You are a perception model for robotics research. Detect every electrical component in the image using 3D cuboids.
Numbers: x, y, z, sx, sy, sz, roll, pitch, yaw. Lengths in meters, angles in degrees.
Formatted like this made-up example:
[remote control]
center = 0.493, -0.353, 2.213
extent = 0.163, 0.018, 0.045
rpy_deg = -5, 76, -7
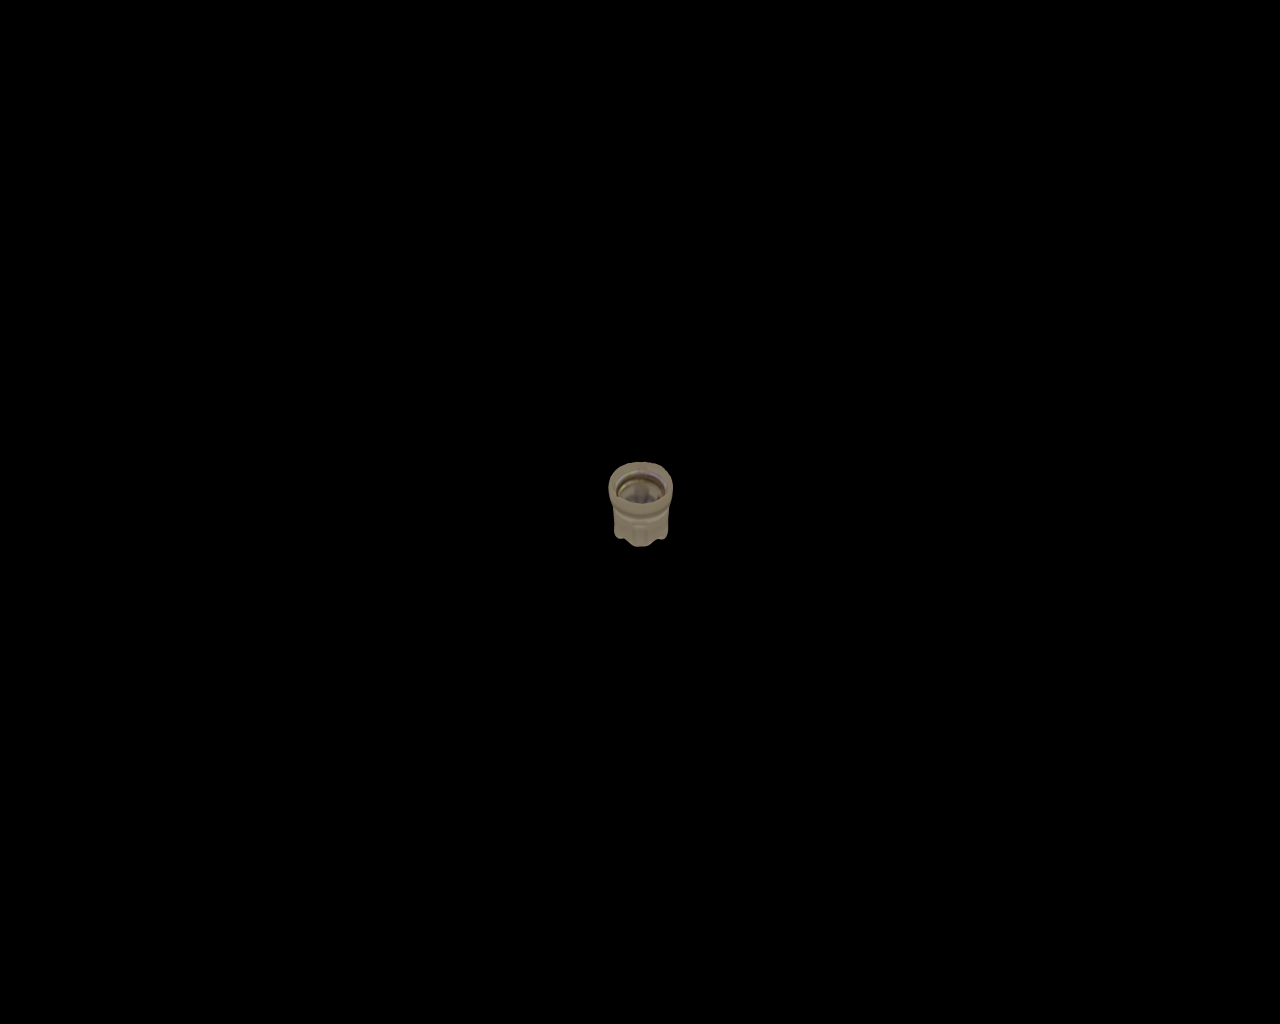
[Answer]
[electrical component]
center = 0.001, -0.003, 0.650
extent = 0.040, 0.040, 0.046
rpy_deg = 0, -43, 0
